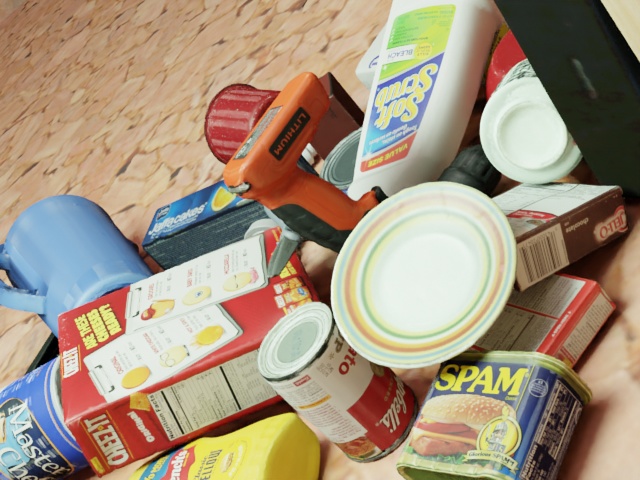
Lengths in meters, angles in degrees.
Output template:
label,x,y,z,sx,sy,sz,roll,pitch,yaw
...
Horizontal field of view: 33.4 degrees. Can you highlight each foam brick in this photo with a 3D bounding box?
label,x,y,z,sx,sy,sz,roll,pitch,yaw
foam brick,0.013,-0.114,1.050,0.053,0.078,0.051,-32,30,17

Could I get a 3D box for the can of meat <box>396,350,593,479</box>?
label,x,y,z,sx,sy,sz,roll,pitch,yaw
can of meat,0.105,0.118,0.657,0.102,0.057,0.084,-4,50,49

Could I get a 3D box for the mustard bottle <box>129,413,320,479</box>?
label,x,y,z,sx,sy,sz,roll,pitch,yaw
mustard bottle,-0.092,0.191,0.802,0.192,0.058,0.096,-21,34,35

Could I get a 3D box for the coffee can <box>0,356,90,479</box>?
label,x,y,z,sx,sy,sz,roll,pitch,yaw
coffee can,-0.253,0.172,0.981,0.140,0.102,0.102,-29,32,25

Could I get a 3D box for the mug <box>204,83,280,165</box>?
label,x,y,z,sx,sy,sz,roll,pitch,yaw
mug,-0.055,-0.123,1.150,0.117,0.093,0.082,-17,19,-35

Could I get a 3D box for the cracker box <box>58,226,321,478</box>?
label,x,y,z,sx,sy,sz,roll,pitch,yaw
cracker box,-0.101,0.086,0.878,0.213,0.072,0.164,-23,29,-3

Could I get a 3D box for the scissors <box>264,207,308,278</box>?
label,x,y,z,sx,sy,sz,roll,pitch,yaw
scissors,-0.006,0.001,0.897,0.202,0.096,0.016,-106,34,-66

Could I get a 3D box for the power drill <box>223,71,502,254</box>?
label,x,y,z,sx,sy,sz,roll,pitch,yaw
power drill,0.035,-0.041,0.819,0.184,0.187,0.057,-54,15,-13

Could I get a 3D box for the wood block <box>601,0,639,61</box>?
label,x,y,z,sx,sy,sz,roll,pitch,yaw
wood block,0.253,-0.126,0.636,0.090,0.206,0.090,2,52,52

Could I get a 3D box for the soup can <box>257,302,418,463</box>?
label,x,y,z,sx,sy,sz,roll,pitch,yaw
soup can,0.012,0.100,0.747,0.069,0.102,0.068,-31,31,21

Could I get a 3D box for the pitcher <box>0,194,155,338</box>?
label,x,y,z,sx,sy,sz,roll,pitch,yaw
pitcher,-0.248,0.048,1.102,0.149,0.145,0.243,-44,32,-8

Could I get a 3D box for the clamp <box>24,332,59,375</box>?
label,x,y,z,sx,sy,sz,roll,pitch,yaw
clamp,-0.305,0.180,1.103,0.210,0.036,0.165,-48,28,-15

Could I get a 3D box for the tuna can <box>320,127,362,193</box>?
label,x,y,z,sx,sy,sz,roll,pitch,yaw
tuna can,0.043,-0.069,0.997,0.086,0.033,0.086,-31,32,21

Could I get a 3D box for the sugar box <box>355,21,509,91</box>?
label,x,y,z,sx,sy,sz,roll,pitch,yaw
sugar box,0.119,-0.193,1.054,0.177,0.048,0.093,6,57,52

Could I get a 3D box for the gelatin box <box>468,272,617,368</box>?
label,x,y,z,sx,sy,sz,roll,pitch,yaw
gelatin box,0.142,0.057,0.716,0.073,0.030,0.089,-51,27,-13

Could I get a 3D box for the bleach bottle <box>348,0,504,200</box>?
label,x,y,z,sx,sy,sz,roll,pitch,yaw
bleach bottle,0.085,-0.096,0.915,0.103,0.068,0.250,-1,66,39

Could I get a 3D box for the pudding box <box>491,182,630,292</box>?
label,x,y,z,sx,sy,sz,roll,pitch,yaw
pudding box,0.144,-0.006,0.745,0.113,0.039,0.090,-23,17,-30

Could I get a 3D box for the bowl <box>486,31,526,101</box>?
label,x,y,z,sx,sy,sz,roll,pitch,yaw
bowl,0.197,-0.150,0.892,0.162,0.055,0.162,-31,31,21
